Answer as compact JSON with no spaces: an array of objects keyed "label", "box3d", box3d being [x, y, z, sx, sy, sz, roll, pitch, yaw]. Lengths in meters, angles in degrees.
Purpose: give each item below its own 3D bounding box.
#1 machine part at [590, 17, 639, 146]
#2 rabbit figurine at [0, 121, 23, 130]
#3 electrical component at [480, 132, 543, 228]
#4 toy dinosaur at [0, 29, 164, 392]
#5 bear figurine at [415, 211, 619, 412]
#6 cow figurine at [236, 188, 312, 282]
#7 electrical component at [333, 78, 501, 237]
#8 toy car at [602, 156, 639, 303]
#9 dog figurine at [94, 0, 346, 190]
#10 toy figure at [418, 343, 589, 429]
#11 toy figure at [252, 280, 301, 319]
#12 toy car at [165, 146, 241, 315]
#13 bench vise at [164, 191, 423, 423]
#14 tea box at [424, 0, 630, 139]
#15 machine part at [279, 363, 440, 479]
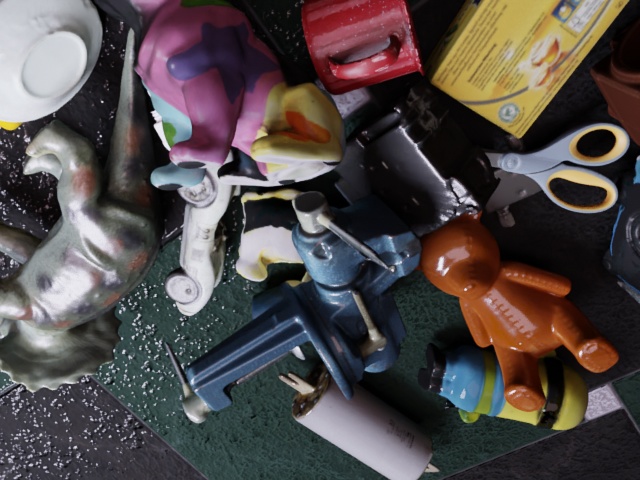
[{"label":"machine part","box3d":[0.315,-0.144,0.374,0.201,0.201,0.087,-38,107,21]},{"label":"rabbit figurine","box3d":[-0.320,-0.159,0.428,0.162,0.173,0.122,30,120,-16]},{"label":"electrical component","box3d":[0.186,-0.058,0.530,0.063,0.021,0.094,-24,113,15]},{"label":"toy dinosaur","box3d":[-0.238,0.007,0.547,0.192,0.131,0.405,36,111,-28]},{"label":"bear figurine","box3d":[0.176,0.056,0.534,0.195,0.132,0.120,40,115,-23]},{"label":"cow figurine","box3d":[0.000,-0.002,0.550,0.167,0.068,0.098,8,112,-2]},{"label":"electrical component","box3d":[0.074,-0.060,0.484,0.115,0.058,0.134,49,147,-7]},{"label":"toy car","box3d":[0.345,-0.006,0.504,0.103,0.109,0.161,-15,127,-8]},{"label":"dog figurine","box3d":[-0.077,-0.156,0.426,0.191,0.108,0.219,-5,88,-23]},{"label":"toy figure","box3d":[0.208,0.167,0.610,0.180,0.089,0.082,10,127,-4]},{"label":"toy figure","box3d":[0.003,0.074,0.594,0.155,0.058,0.064,-5,124,1]},{"label":"toy car","box3d":[-0.116,-0.015,0.544,0.056,0.073,0.201,12,118,-4]},{"label":"bench vise","box3d":[-0.020,0.073,0.463,0.241,0.129,0.223,-31,145,-6]},{"label":"tea box","box3d":[0.173,-0.183,0.438,0.098,0.068,0.169,30,116,-10]},{"label":"machine part","box3d":[0.053,0.226,0.658,0.243,0.079,0.079,37,114,-14]}]
